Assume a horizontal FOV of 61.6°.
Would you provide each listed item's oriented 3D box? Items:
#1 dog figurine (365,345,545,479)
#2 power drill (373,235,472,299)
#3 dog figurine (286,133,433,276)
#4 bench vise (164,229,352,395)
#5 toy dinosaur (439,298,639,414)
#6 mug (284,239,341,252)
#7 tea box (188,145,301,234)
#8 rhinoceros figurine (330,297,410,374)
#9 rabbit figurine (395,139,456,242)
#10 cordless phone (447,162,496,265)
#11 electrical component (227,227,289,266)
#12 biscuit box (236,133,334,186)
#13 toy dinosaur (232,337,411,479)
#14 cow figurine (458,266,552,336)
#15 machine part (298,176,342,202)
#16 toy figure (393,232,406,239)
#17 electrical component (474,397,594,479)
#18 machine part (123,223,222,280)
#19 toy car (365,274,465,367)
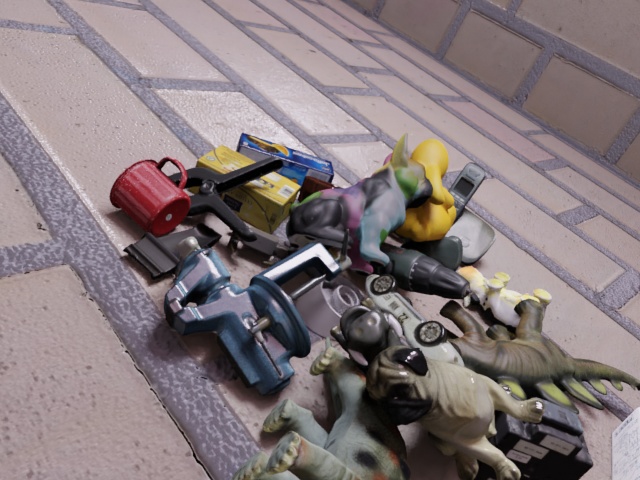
[{"bbox_3d":[0.124,0.178,0.613,0.190,0.172,0.121,30,64,-7],"label":"dog figurine"},{"bbox_3d":[0.177,0.041,0.929,0.232,0.085,0.207,15,22,31],"label":"power drill"},{"bbox_3d":[0.067,-0.066,0.808,0.192,0.108,0.219,22,69,-1],"label":"dog figurine"},{"bbox_3d":[-0.068,0.065,0.687,0.240,0.128,0.224,-31,67,-27],"label":"bench vise"},{"bbox_3d":[0.324,0.196,0.831,0.471,0.105,0.199,3,45,-18],"label":"toy dinosaur"},{"bbox_3d":[-0.002,-0.003,0.901,0.081,0.110,0.107,64,6,14],"label":"mug"},{"bbox_3d":[-0.132,-0.092,0.955,0.170,0.068,0.098,28,31,6],"label":"tea box"},{"bbox_3d":[0.070,0.137,0.675,0.112,0.073,0.190,53,-4,35],"label":"rhinoceros figurine"},{"bbox_3d":[0.176,-0.090,0.937,0.122,0.173,0.162,14,13,19],"label":"rabbit figurine"},{"bbox_3d":[0.314,-0.056,1.115,0.147,0.184,0.088,41,29,23],"label":"cordless phone"},{"bbox_3d":[-0.101,0.009,0.854,0.102,0.045,0.078,24,3,-9],"label":"electrical component"},{"bbox_3d":[-0.074,-0.151,1.094,0.203,0.059,0.063,16,32,-17],"label":"biscuit box"},{"bbox_3d":[0.032,0.236,0.549,0.192,0.131,0.405,45,24,-1],"label":"toy dinosaur"},{"bbox_3d":[0.321,0.112,0.974,0.068,0.098,0.168,-17,32,-42],"label":"cow figurine"},{"bbox_3d":[0.042,-0.067,1.004,0.179,0.056,0.179,21,7,-3],"label":"machine part"},{"bbox_3d":[0.141,-0.048,1.095,0.155,0.064,0.057,28,-11,10],"label":"toy figure"},{"bbox_3d":[0.255,0.255,0.654,0.115,0.134,0.058,23,29,-6],"label":"electrical component"},{"bbox_3d":[-0.207,0.010,0.776,0.084,0.039,0.139,33,33,22],"label":"machine part"},{"bbox_3d":[0.126,0.117,0.751,0.073,0.056,0.202,50,-2,-40],"label":"toy car"}]
